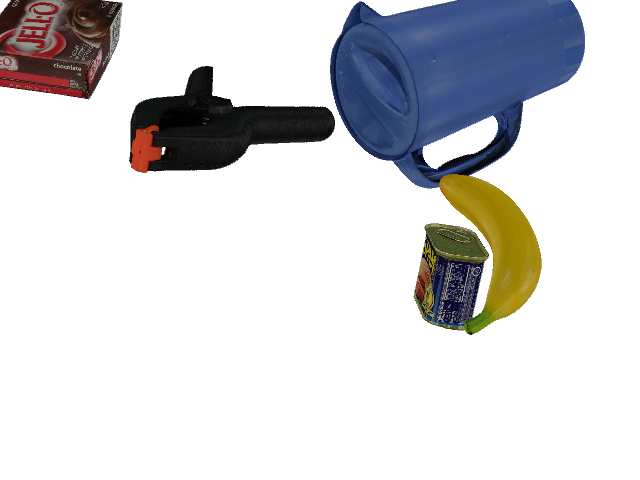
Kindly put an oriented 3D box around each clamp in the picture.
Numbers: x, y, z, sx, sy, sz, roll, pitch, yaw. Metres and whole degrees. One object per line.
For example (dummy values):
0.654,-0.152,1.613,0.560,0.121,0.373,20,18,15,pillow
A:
-0.081,-0.085,0.737,0.120,0.039,0.171,21,24,30,clamp

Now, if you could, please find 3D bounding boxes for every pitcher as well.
0.144,-0.164,1.045,0.242,0.149,0.145,-22,46,-29,pitcher

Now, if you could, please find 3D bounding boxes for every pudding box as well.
-0.217,-0.161,0.866,0.090,0.039,0.113,9,35,0,pudding box

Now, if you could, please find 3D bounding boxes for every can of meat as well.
0.136,0.038,1.136,0.057,0.084,0.102,7,18,-6,can of meat

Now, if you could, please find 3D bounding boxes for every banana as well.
0.140,-0.002,0.870,0.069,0.037,0.198,-4,37,2,banana
